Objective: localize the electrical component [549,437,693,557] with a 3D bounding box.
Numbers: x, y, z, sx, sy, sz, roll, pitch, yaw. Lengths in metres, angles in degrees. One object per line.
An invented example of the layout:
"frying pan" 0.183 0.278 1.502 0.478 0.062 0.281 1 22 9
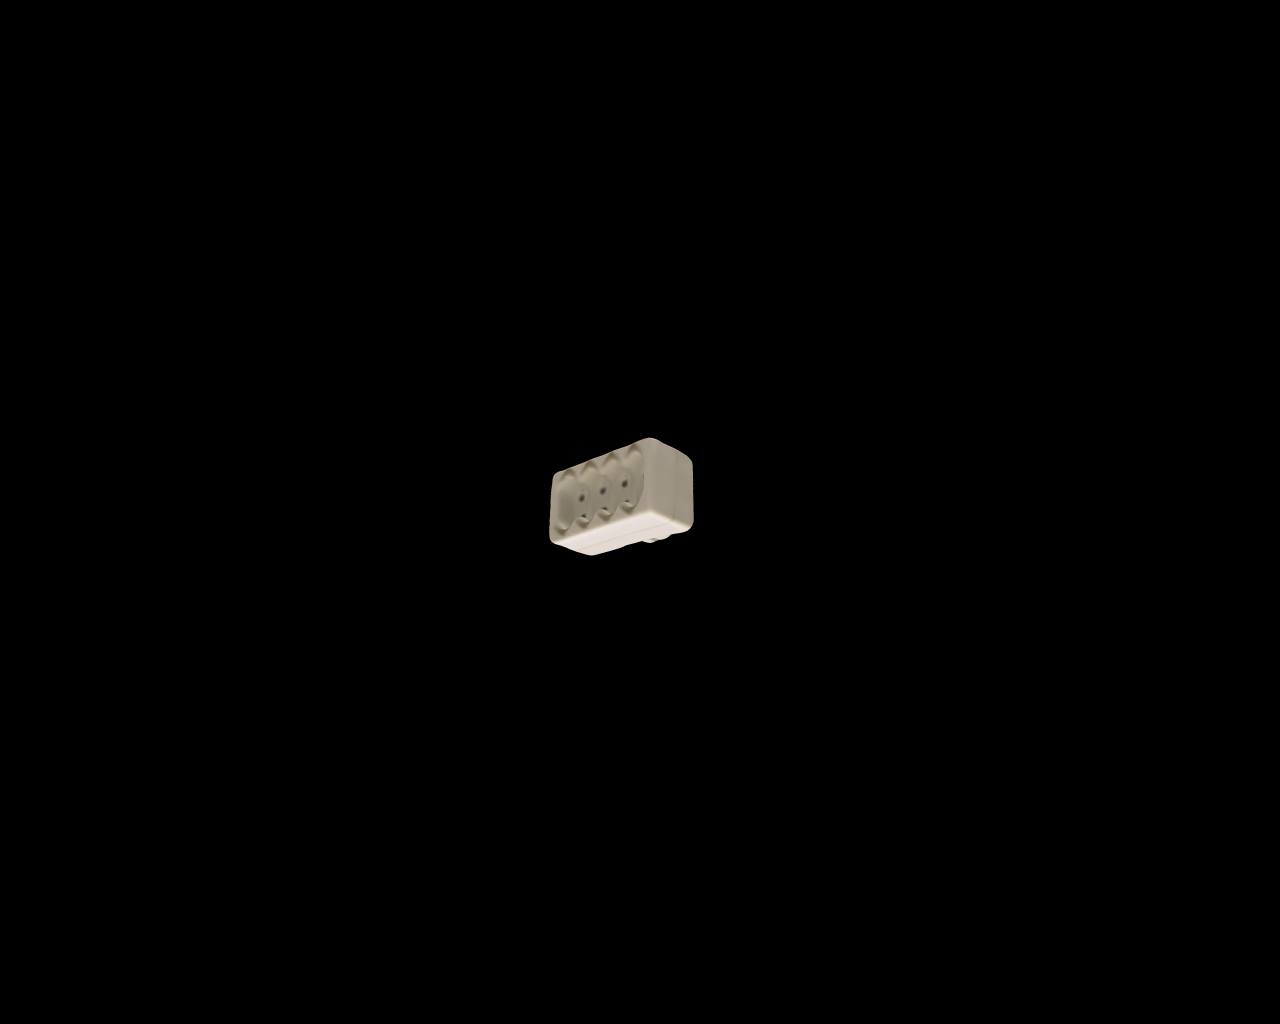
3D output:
"electrical component" 0.001 -0.003 0.650 0.083 0.047 0.076 -17 -27 38
